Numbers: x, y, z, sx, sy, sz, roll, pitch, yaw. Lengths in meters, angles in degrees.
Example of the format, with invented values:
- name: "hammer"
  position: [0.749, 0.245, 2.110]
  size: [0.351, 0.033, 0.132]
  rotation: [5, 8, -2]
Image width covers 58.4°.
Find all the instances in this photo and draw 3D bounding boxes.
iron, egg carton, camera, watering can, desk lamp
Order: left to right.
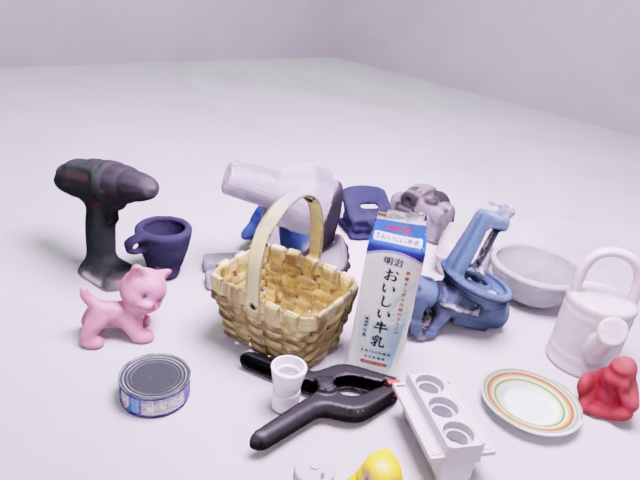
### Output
- name: "desk lamp"
  position: [-0.088, -0.030, 0.959]
  size: [0.203, 0.213, 0.117]
  rotation: [-1, 27, -17]
- name: "iron"
  position: [-0.039, -0.067, 1.131]
  size: [0.118, 0.141, 0.259]
  rotation: [20, 29, 25]
- name: "camera"
  position: [0.243, -0.071, 1.260]
  size: [0.142, 0.101, 0.137]
  rotation: [28, 33, 36]
- name: "egg carton"
  position: [0.283, 0.020, 1.119]
  size: [0.107, 0.069, 0.150]
  rotation: [14, 27, 14]
- name: "watering can"
  position: [0.411, 0.104, 0.838]
  size: [0.101, 0.194, 0.172]
  rotation: [3, 26, -8]

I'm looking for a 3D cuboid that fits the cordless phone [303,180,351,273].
- name: "cordless phone"
  position: [0.009, 0.003, 0.949]
  size: [0.094, 0.185, 0.147]
  rotation: [4, 26, -7]

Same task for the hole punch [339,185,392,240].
- name: "hole punch"
  position: [0.102, -0.058, 1.208]
  size: [0.109, 0.091, 0.101]
  rotation: [-3, 28, -20]

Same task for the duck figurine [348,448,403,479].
- name: "duck figurine"
  position: [0.060, 0.248, 0.576]
  size: [0.077, 0.086, 0.105]
  rotation: [13, 26, 12]

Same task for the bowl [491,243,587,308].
- name: "bowl"
  position: [0.383, 0.073, 1.030]
  size: [0.167, 0.075, 0.167]
  rotation: [6, 26, -3]

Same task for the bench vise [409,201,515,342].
- name: "bench vise"
  position: [0.214, 0.051, 0.866]
  size: [0.208, 0.220, 0.121]
  rotation: [-10, 30, -31]

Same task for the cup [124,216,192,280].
- name: "cup"
  position: [-0.267, 0.022, 0.943]
  size: [0.091, 0.095, 0.118]
  rotation: [24, 31, 31]

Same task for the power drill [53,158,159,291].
- name: "power drill"
  position: [-0.332, -0.032, 0.905]
  size: [0.228, 0.208, 0.076]
  rotation: [23, 30, 29]

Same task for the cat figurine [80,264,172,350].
- name: "cat figurine"
  position: [-0.268, 0.081, 0.795]
  size: [0.128, 0.118, 0.067]
  rotation: [-5, 28, -23]

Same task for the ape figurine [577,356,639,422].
- name: "ape figurine"
  position: [0.393, 0.194, 0.765]
  size: [0.076, 0.092, 0.077]
  rotation: [-7, 29, -26]
